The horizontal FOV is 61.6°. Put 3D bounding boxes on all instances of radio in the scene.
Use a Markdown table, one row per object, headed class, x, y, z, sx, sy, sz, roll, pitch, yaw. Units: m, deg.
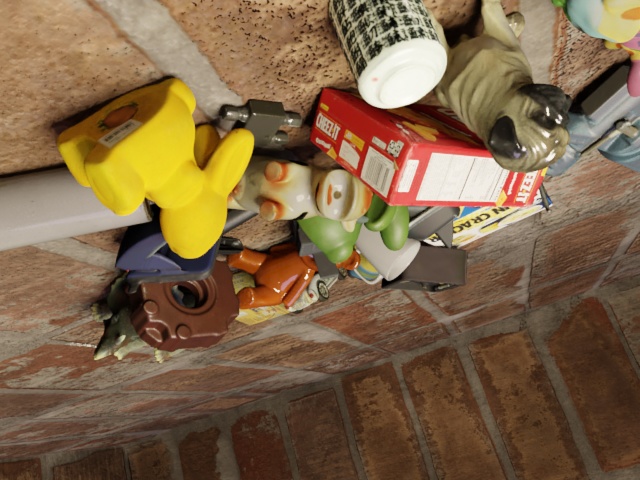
| class | x | y | z | sx | sy | sz | roll | pitch | yaw |
| --- | --- | --- | --- | --- | --- | --- | --- | --- | --- |
| radio | 0.208 | 0.063 | 1.094 | 0.131 | 0.073 | 0.229 | 5 | 172 | -3 |

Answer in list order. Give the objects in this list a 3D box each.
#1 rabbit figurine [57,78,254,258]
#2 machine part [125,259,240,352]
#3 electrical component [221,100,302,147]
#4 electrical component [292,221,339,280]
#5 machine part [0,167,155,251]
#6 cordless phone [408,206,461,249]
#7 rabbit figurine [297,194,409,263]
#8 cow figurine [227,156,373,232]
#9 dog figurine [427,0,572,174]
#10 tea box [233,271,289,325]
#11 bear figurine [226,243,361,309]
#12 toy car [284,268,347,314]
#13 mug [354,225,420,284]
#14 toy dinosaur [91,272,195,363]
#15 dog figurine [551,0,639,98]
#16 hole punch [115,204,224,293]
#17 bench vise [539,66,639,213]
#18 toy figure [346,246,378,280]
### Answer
| class | x | y | z | sx | sy | sz | roll | pitch | yaw |
| --- | --- | --- | --- | --- | --- | --- | --- | --- | --- |
| rabbit figurine | -0.148 | -0.063 | 0.542 | 0.162 | 0.122 | 0.173 | -48 | 133 | -28 |
| machine part | -0.207 | 0.084 | 0.826 | 0.179 | 0.179 | 0.056 | 2 | 149 | -40 |
| electrical component | -0.069 | -0.127 | 0.599 | 0.094 | 0.021 | 0.063 | -2 | 155 | -33 |
| electrical component | -0.002 | -0.002 | 0.824 | 0.075 | 0.119 | 0.047 | -9 | 156 | -11 |
| machine part | -0.277 | -0.042 | 0.588 | 0.243 | 0.079 | 0.079 | -11 | 158 | -9 |
| cordless phone | 0.126 | -0.053 | 0.861 | 0.184 | 0.088 | 0.146 | 7 | -161 | 9 |
| rabbit figurine | 0.052 | -0.061 | 0.713 | 0.170 | 0.159 | 0.121 | -40 | 142 | 16 |
| cow figurine | -0.022 | -0.057 | 0.633 | 0.195 | 0.085 | 0.127 | 13 | -168 | 41 |
| dog figurine | 0.176 | -0.132 | 0.535 | 0.121 | 0.190 | 0.172 | -27 | 158 | 25 |
| tea box | -0.136 | 0.117 | 1.090 | 0.098 | 0.068 | 0.169 | -18 | 160 | 7 |
| bear figurine | -0.041 | 0.035 | 0.891 | 0.196 | 0.120 | 0.132 | -33 | 150 | 32 |
| toy car | -0.008 | 0.081 | 1.021 | 0.073 | 0.056 | 0.202 | -28 | -175 | 24 |
| mug | 0.095 | 0.013 | 0.900 | 0.109 | 0.107 | 0.080 | -52 | 156 | 13 |
| toy dinosaur | -0.271 | 0.144 | 1.010 | 0.192 | 0.131 | 0.404 | -25 | 163 | 22 |
| dog figurine | 0.313 | -0.222 | 0.533 | 0.192 | 0.108 | 0.219 | -19 | 161 | 5 |
| hole punch | -0.191 | -0.012 | 0.662 | 0.116 | 0.142 | 0.092 | -7 | 135 | 8 |
| bench vise | 0.424 | -0.139 | 0.768 | 0.240 | 0.129 | 0.223 | 16 | 126 | -24 |
| toy figure | 0.105 | 0.028 | 1.017 | 0.082 | 0.089 | 0.180 | -14 | 157 | -27 |
